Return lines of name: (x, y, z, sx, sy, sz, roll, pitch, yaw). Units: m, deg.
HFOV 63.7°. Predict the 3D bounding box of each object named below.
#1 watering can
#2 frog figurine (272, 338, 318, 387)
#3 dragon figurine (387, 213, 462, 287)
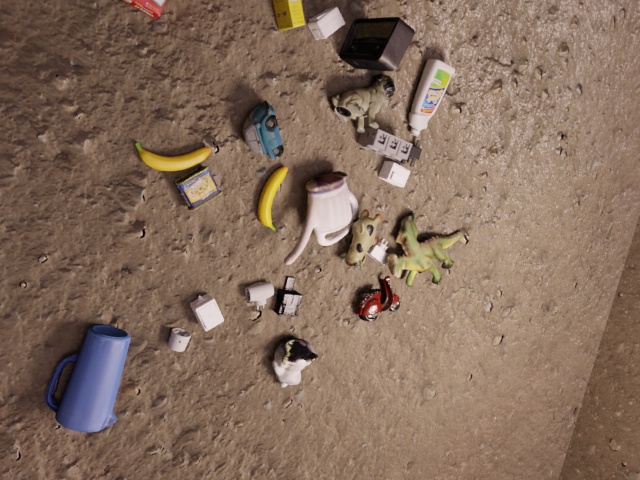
watering can: (0.005, -0.078, 1.559, 0.104, 0.221, 0.352, 10, 29, 40)
frog figurine: (-0.090, 0.394, 1.659, 0.139, 0.124, 0.156, -21, -30, -34)
dragon figurine: (0.366, 0.013, 1.832, 0.122, 0.239, 0.417, -2, 35, 47)
